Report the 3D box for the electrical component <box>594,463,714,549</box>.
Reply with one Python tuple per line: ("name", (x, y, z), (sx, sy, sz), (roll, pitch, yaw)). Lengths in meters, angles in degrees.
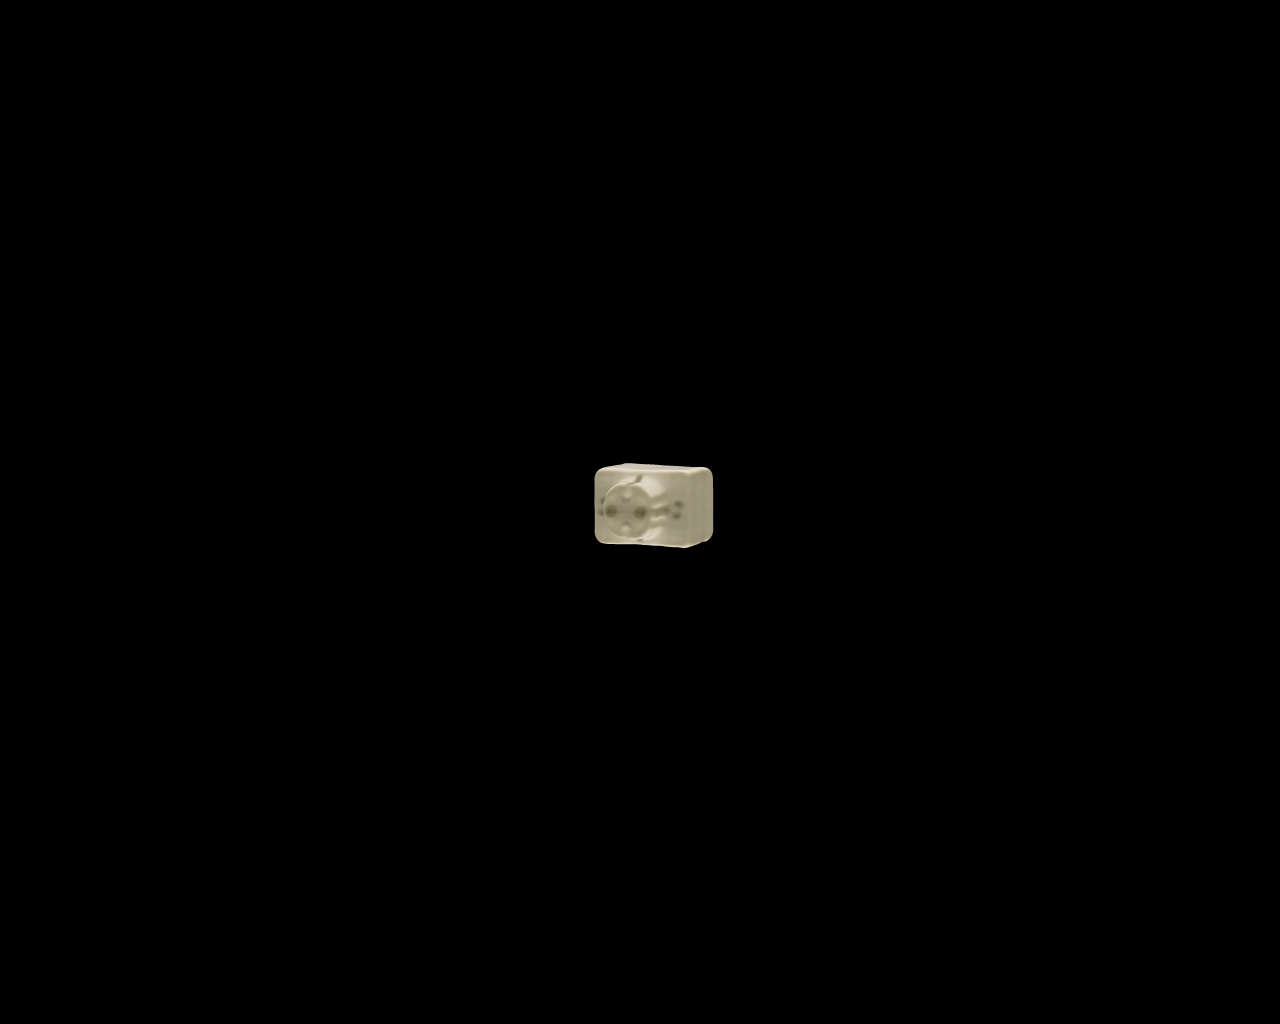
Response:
("electrical component", (0.001, -0.003, 0.650), (0.066, 0.047, 0.077), (3, 8, 26))
